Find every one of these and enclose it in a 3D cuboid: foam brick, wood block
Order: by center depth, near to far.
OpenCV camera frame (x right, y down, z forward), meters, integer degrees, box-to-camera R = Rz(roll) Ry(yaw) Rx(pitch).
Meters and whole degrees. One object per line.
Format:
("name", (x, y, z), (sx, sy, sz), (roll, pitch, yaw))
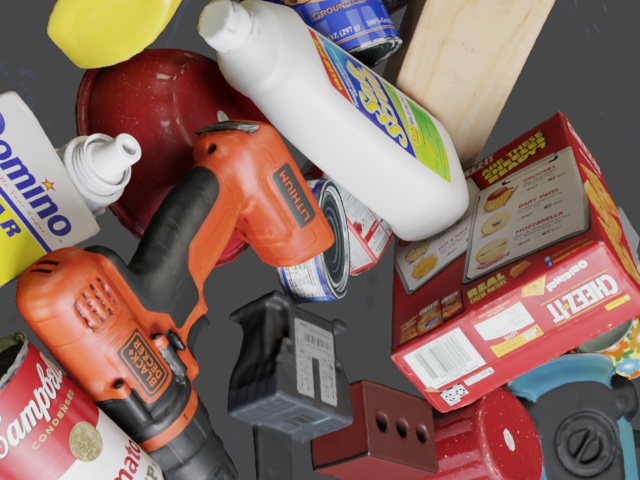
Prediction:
("foam brick", (0.036, 0.133, 0.721), (0.078, 0.051, 0.053), (24, 52, -44))
("wood block", (0.109, -0.150, 0.850), (0.090, 0.206, 0.090), (15, 49, -4))

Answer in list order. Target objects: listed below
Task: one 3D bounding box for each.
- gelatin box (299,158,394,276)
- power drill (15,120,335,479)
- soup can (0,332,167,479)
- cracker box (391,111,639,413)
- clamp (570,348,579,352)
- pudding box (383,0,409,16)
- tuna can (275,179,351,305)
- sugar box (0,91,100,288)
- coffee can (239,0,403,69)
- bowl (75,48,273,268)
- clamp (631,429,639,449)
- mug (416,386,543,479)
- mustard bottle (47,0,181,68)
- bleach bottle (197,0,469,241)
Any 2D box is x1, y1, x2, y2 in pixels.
("gelatin box", (0.021, -0.028, 0.824), (0.089, 0.030, 0.073), (53, 35, -14))
("power drill", (-0.064, 0.037, 0.601), (0.187, 0.057, 0.184), (-56, 131, -37))
("soup can", (-0.131, 0.103, 0.511), (0.102, 0.069, 0.068), (49, 37, -21))
("cracker box", (0.139, 0.012, 0.791), (0.072, 0.164, 0.213), (50, 22, -20))
("clamp", (0.173, 0.084, 0.940), (0.171, 0.039, 0.120), (10, 69, -50))
("pudding box", (0.022, -0.234, 0.905), (0.039, 0.090, 0.113), (-19, 83, -56))
("tuna can", (-0.005, 0.001, 0.739), (0.086, 0.034, 0.086), (-5, 90, -75))
("sugar box", (-0.194, -0.008, 0.521), (0.093, 0.048, 0.176), (60, 36, -6))
("coffee can", (-0.011, -0.193, 0.824), (0.102, 0.103, 0.140), (-21, 86, -55))
("bowl", (-0.079, -0.066, 0.699), (0.161, 0.055, 0.162), (30, 47, -38))
("clamp", (0.263, 0.187, 0.974), (0.210, 0.036, 0.164), (59, 31, -26))
("mug", (0.110, 0.148, 0.780), (0.093, 0.082, 0.117), (52, 37, -15))
("mustard bottle", (-0.104, -0.191, 0.710), (0.058, 0.096, 0.191), (47, 38, -20))
("bleach bottle", (0.010, -0.087, 0.735), (0.250, 0.068, 0.102), (29, 40, -49))
